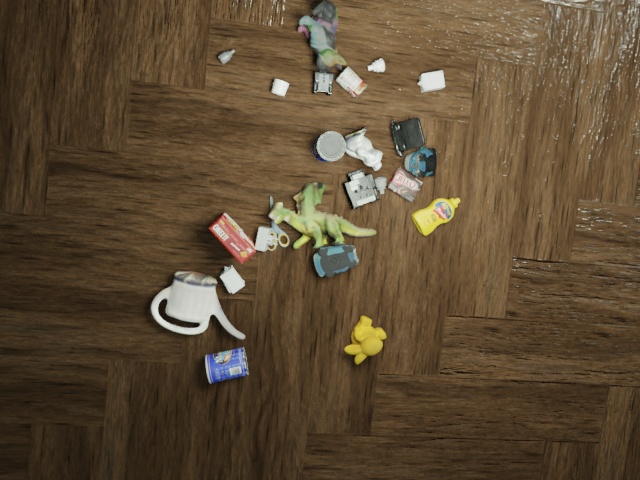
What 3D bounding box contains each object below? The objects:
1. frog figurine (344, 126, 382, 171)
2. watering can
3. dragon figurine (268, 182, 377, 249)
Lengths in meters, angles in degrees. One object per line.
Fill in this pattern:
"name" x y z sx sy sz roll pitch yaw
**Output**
"frog figurine" 0.156 -0.319 1.864 0.123 0.158 0.138 -23 12 0
"watering can" -0.420 0.233 1.840 0.347 0.224 0.104 12 2 -9
"dragon figurine" 0.006 -0.095 1.885 0.412 0.243 0.122 -11 1 -24
